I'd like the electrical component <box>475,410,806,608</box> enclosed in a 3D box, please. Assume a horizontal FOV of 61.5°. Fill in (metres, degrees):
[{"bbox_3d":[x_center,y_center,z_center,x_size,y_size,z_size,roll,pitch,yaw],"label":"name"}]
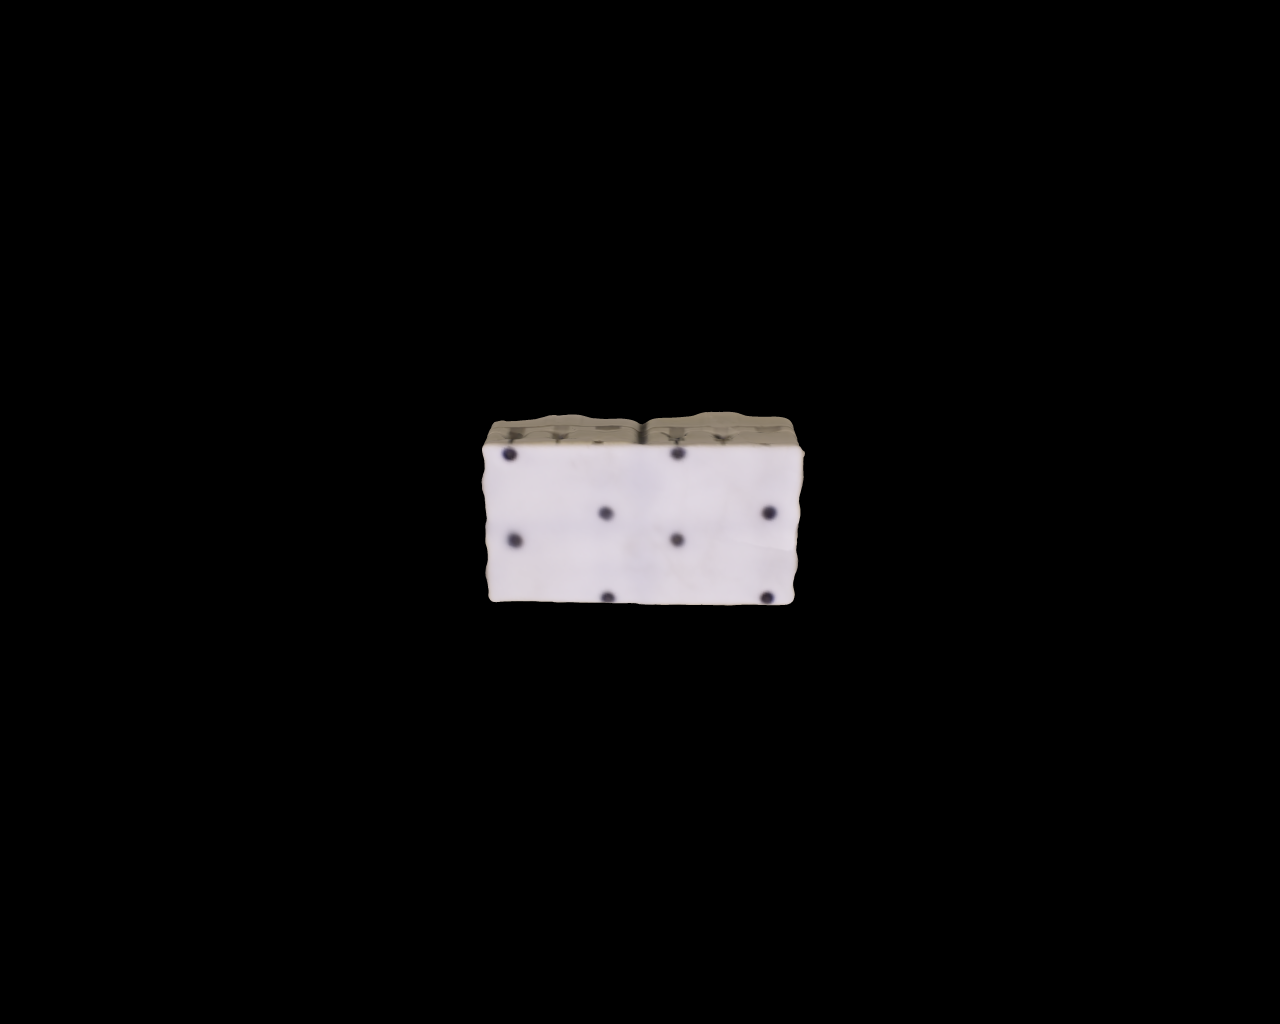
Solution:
[{"bbox_3d":[0.001,-0.003,0.650,0.186,0.105,0.060,0,21,0],"label":"electrical component"}]
